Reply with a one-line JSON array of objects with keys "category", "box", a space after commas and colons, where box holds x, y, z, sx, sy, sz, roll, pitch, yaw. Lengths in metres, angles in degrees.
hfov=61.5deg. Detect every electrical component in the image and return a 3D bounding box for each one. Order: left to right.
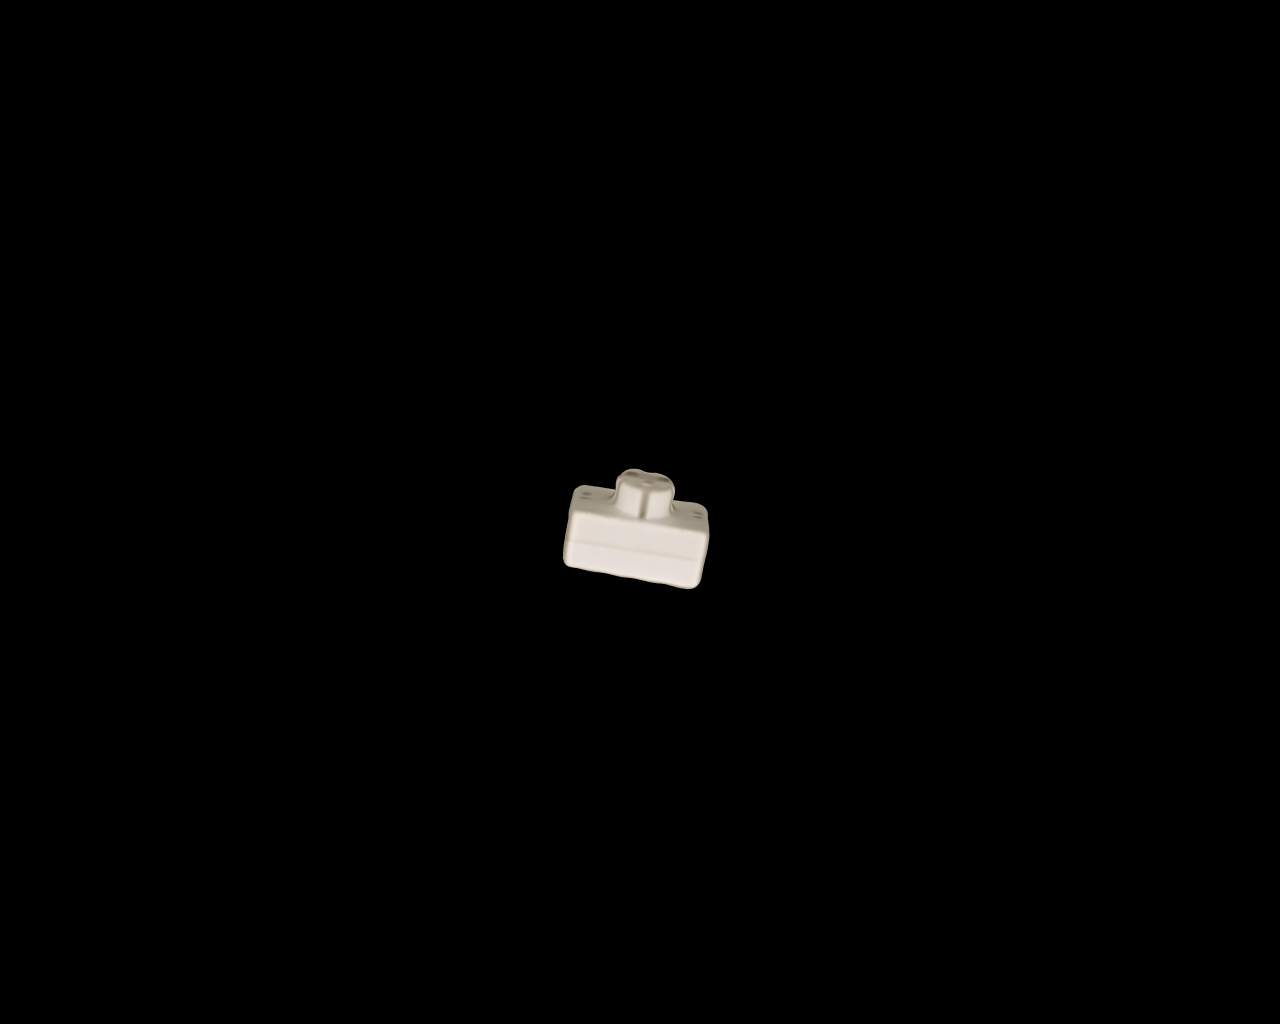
[{"category": "electrical component", "box": [0.001, -0.003, 0.650, 0.083, 0.075, 0.047, 10, 20, -3]}]
